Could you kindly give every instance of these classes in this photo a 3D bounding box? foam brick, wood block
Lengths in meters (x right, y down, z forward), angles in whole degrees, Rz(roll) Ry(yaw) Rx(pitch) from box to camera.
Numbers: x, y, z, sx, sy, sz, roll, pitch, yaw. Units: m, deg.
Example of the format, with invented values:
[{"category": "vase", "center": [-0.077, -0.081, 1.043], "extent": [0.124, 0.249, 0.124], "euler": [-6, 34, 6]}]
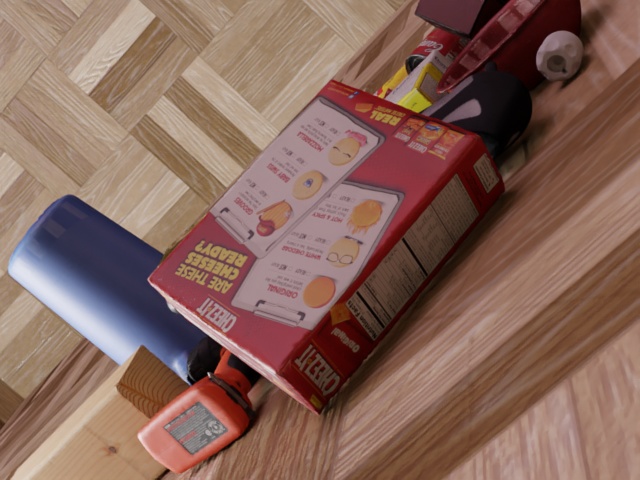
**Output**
[{"category": "foam brick", "center": [0.152, -0.249, 1.156], "extent": [0.052, 0.078, 0.051], "euler": [10, -73, -56]}, {"category": "wood block", "center": [-0.213, 0.212, 1.026], "extent": [0.206, 0.091, 0.090], "euler": [-44, 10, 21]}]

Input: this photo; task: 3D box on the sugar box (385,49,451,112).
[{"category": "sugar box", "center": [0.091, -0.131, 1.082], "extent": [0.093, 0.048, 0.176], "euler": [-44, 5, 25]}]

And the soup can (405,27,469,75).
[{"category": "soup can", "center": [0.156, -0.222, 1.242], "extent": [0.102, 0.068, 0.069], "euler": [-50, 9, -19]}]

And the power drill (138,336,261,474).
[{"category": "power drill", "center": [-0.086, 0.117, 0.941], "extent": [0.185, 0.057, 0.187], "euler": [-41, 11, 35]}]

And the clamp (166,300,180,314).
[{"category": "clamp", "center": [-0.065, 0.039, 1.058], "extent": [0.164, 0.036, 0.210], "euler": [-20, -6, -4]}]

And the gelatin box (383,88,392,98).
[{"category": "gelatin box", "center": [0.080, -0.135, 1.247], "extent": [0.073, 0.030, 0.089], "euler": [-63, 11, 12]}]

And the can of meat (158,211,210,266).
[{"category": "can of meat", "center": [-0.085, 0.028, 0.903], "extent": [0.057, 0.084, 0.102], "euler": [-40, 9, 5]}]

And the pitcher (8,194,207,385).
[{"category": "pitcher", "center": [-0.203, 0.061, 1.143], "extent": [0.144, 0.243, 0.149], "euler": [-56, 5, -36]}]

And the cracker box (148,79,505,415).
[{"category": "cracker box", "center": [0.005, -0.003, 0.771], "extent": [0.213, 0.072, 0.164], "euler": [-49, 44, -11]}]

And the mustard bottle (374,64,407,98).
[{"category": "mustard bottle", "center": [0.089, -0.169, 1.357], "extent": [0.192, 0.058, 0.096], "euler": [-41, 10, 36]}]

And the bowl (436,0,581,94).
[{"category": "bowl", "center": [0.179, -0.173, 0.952], "extent": [0.162, 0.055, 0.162], "euler": [-46, 9, 9]}]
